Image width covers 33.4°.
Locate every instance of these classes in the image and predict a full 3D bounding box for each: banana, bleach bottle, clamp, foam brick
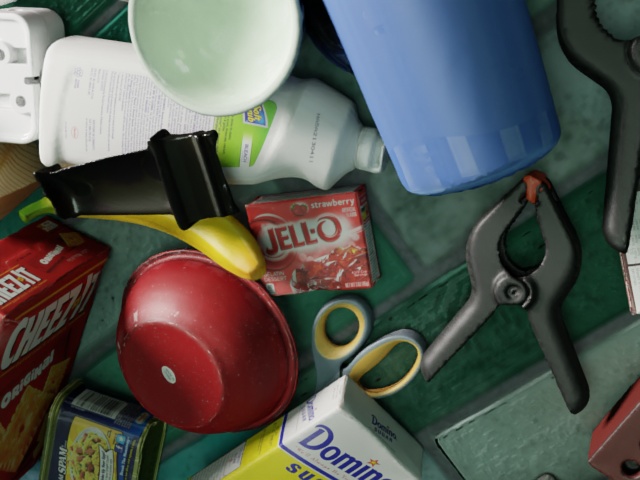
[{"bbox_3d":[-0.123,-0.015,0.802,0.198,0.069,0.037,12,145,15],"label":"banana"},{"bbox_3d":[-0.075,-0.079,0.770,0.251,0.068,0.103,13,112,12],"label":"bleach bottle"},{"bbox_3d":[0.203,-0.107,0.664,0.165,0.036,0.210,-37,83,16],"label":"clamp"},{"bbox_3d":[0.147,0.041,0.745,0.120,0.039,0.171,17,110,8],"label":"clamp"},{"bbox_3d":[0.230,0.132,0.738,0.053,0.051,0.078,34,114,6],"label":"foam brick"}]

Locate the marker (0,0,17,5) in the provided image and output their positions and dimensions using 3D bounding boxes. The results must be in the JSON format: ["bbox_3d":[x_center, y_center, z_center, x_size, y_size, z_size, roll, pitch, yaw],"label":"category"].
[{"bbox_3d":[-0.191,-0.198,0.794,0.121,0.020,0.020,-10,103,21],"label":"marker"}]

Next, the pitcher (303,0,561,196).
[{"bbox_3d":[0.057,-0.155,0.676,0.145,0.149,0.243,-21,103,2],"label":"pitcher"}]

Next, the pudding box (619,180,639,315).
[{"bbox_3d":[0.253,-0.002,0.697,0.114,0.039,0.090,-10,100,18],"label":"pudding box"}]

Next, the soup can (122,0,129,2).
[{"bbox_3d":[-0.113,-0.218,0.736,0.068,0.068,0.102,11,110,15],"label":"soup can"}]

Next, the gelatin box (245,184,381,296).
[{"bbox_3d":[-0.005,0.001,0.787,0.089,0.030,0.073,-5,104,19],"label":"gelatin box"}]

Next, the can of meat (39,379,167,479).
[{"bbox_3d":[-0.179,0.177,0.884,0.084,0.057,0.102,17,109,11],"label":"can of meat"}]

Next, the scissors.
[{"bbox_3d":[-0.010,0.114,0.830,0.202,0.016,0.096,-33,97,24],"label":"scissors"}]

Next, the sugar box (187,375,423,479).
[{"bbox_3d":[-0.016,0.187,0.829,0.176,0.048,0.093,-36,110,27],"label":"sugar box"}]

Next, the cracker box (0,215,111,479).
[{"bbox_3d":[-0.250,0.107,0.828,0.072,0.164,0.214,25,113,7],"label":"cracker box"}]

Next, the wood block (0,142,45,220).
[{"bbox_3d":[-0.325,-0.022,0.853,0.206,0.090,0.090,-35,94,24],"label":"wood block"}]

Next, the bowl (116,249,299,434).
[{"bbox_3d":[-0.100,0.091,0.816,0.162,0.055,0.162,12,118,23],"label":"bowl"}]
